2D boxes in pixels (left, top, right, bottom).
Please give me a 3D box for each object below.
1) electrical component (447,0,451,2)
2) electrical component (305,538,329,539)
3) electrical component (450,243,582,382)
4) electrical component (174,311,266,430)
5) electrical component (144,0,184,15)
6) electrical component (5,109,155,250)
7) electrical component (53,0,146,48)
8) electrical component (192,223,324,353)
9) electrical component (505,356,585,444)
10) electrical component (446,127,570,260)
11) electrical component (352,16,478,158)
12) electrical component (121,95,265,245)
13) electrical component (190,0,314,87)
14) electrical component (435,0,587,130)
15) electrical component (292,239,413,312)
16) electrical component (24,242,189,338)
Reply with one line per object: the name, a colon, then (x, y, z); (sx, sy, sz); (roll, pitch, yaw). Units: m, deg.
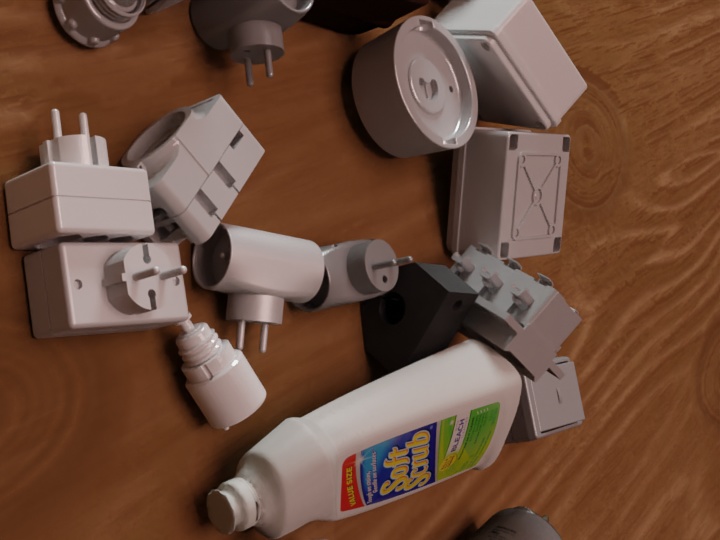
electrical component: (0.098, -0.290, 0.972); (0.108, 0.060, 0.108); (13, 75, -63)
electrical component: (-0.050, 0.190, 0.665); (0.081, 0.043, 0.043); (11, 70, -48)
electrical component: (0.109, 0.029, 0.833); (0.063, 0.121, 0.079); (-48, 122, -5)
electrical component: (-0.090, 0.061, 0.661); (0.078, 0.040, 0.040); (61, 41, -17)
electrical component: (-0.121, -0.202, 0.676); (0.061, 0.096, 0.061); (-32, 105, -21)
electrical component: (-0.160, -0.053, 0.607); (0.066, 0.047, 0.076); (0, 79, -50)
electrical component: (-0.149, -0.164, 0.642); (0.048, 0.062, 0.048); (19, 65, -46)
electrical component: (-0.067, 0.014, 0.700); (0.077, 0.043, 0.079); (11, 82, -42)
electrical component: (0.140, 0.110, 0.904); (0.096, 0.061, 0.061); (-4, 82, -51)
electrical component: (0.129, -0.066, 0.926); (0.109, 0.056, 0.108); (-6, 103, -51)
electrical component: (0.039, -0.142, 0.861); (0.108, 0.060, 0.108); (18, 65, -46)
electrical component: (-0.109, -0.062, 0.668); (0.055, 0.050, 0.089); (52, 45, -28)
electrical component: (-0.071, -0.164, 0.724); (0.043, 0.077, 0.079); (4, 75, -50)
electrical component: (0.123, -0.180, 0.931); (0.056, 0.109, 0.108); (-49, 120, -12)
electrical component: (0.000, 0.000, 0.756); (0.077, 0.079, 0.043); (-11, 89, -51)
electrical component: (-0.129, 0.007, 0.602); (0.083, 0.076, 0.047); (-2, 80, -50)
